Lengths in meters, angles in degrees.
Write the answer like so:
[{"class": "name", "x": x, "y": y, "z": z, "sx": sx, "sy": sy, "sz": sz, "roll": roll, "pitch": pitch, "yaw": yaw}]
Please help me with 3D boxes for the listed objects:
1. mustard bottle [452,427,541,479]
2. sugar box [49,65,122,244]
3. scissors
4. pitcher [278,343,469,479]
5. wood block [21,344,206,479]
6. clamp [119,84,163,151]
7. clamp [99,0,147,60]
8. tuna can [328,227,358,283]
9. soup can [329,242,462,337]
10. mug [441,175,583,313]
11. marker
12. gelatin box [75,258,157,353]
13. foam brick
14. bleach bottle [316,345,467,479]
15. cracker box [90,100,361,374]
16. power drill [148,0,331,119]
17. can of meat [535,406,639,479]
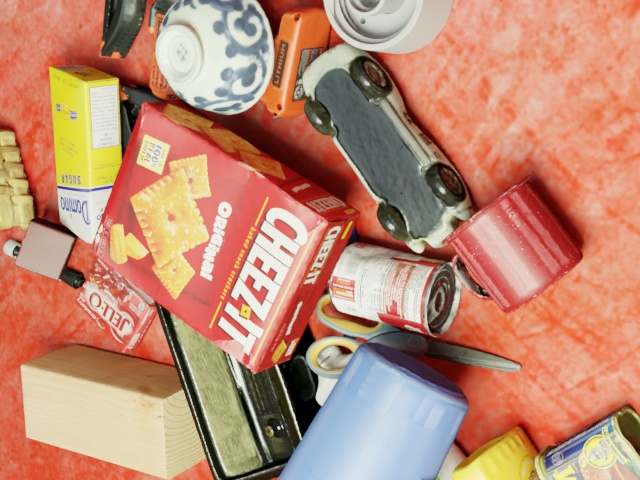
[{"class": "mustard bottle", "x": 0.193, "y": 0.259, "z": 0.908, "sx": 0.058, "sy": 0.096, "sz": 0.192, "roll": -39, "pitch": 79, "yaw": 32}, {"class": "sugar box", "x": -0.246, "y": -0.091, "z": 1.126, "sx": 0.093, "sy": 0.048, "sz": 0.176, "roll": 27, "pitch": 120, "yaw": 50}, {"class": "scissors", "x": 0.072, "y": 0.109, "z": 0.974, "sx": 0.202, "sy": 0.016, "sz": 0.096, "roll": 26, "pitch": 69, "yaw": 28}, {"class": "pitcher", "x": 0.035, "y": 0.220, "z": 0.906, "sx": 0.149, "sy": 0.145, "sz": 0.243, "roll": 27, "pitch": 94, "yaw": -5}, {"class": "wood block", "x": -0.221, "y": 0.183, "z": 1.169, "sx": 0.206, "sy": 0.090, "sz": 0.091, "roll": 7, "pitch": 105, "yaw": 32}, {"class": "clamp", "x": -0.149, "y": -0.094, "z": 1.092, "sx": 0.120, "sy": 0.039, "sz": 0.171, "roll": -29, "pitch": 87, "yaw": 23}, {"class": "clamp", "x": -0.181, "y": -0.267, "z": 1.040, "sx": 0.165, "sy": 0.036, "sz": 0.210, "roll": -121, "pitch": 41, "yaw": -52}, {"class": "tuna can", "x": -0.007, "y": 0.001, "z": 1.020, "sx": 0.086, "sy": 0.033, "sz": 0.086, "roll": 8, "pitch": 105, "yaw": 32}, {"class": "soup can", "x": 0.067, "y": 0.043, "z": 0.960, "sx": 0.102, "sy": 0.068, "sz": 0.068, "roll": 12, "pitch": 107, "yaw": 31}, {"class": "mug", "x": 0.155, "y": 0.012, "z": 0.887, "sx": 0.081, "sy": 0.093, "sz": 0.117, "roll": 53, "pitch": 136, "yaw": 6}, {"class": "marker", "x": -0.320, "y": 0.029, "z": 1.242, "sx": 0.121, "sy": 0.020, "sz": 0.020, "roll": 23, "pitch": 113, "yaw": 28}, {"class": "gelatin box", "x": -0.223, "y": 0.068, "z": 1.180, "sx": 0.089, "sy": 0.030, "sz": 0.073, "roll": 43, "pitch": 121, "yaw": 18}, {"class": "foam brick", "x": -0.300, "y": 0.009, "z": 1.174, "sx": 0.051, "sy": 0.078, "sz": 0.053, "roll": 22, "pitch": 90, "yaw": -10}, {"class": "bleach bottle", "x": 0.071, "y": 0.202, "z": 0.997, "sx": 0.251, "sy": 0.068, "sz": 0.103, "roll": 50, "pitch": 116, "yaw": 17}, {"class": "cracker box", "x": -0.094, "y": -0.006, "z": 0.969, "sx": 0.214, "sy": 0.072, "sz": 0.164, "roll": 34, "pitch": 113, "yaw": 21}, {"class": "power drill", "x": -0.081, "y": -0.204, "z": 1.010, "sx": 0.188, "sy": 0.057, "sz": 0.184, "roll": 24, "pitch": 117, "yaw": 30}, {"class": "can of meat", "x": 0.245, "y": 0.201, "z": 0.886, "sx": 0.084, "sy": 0.057, "sz": 0.102, "roll": -39, "pitch": 79, "yaw": 30}]
